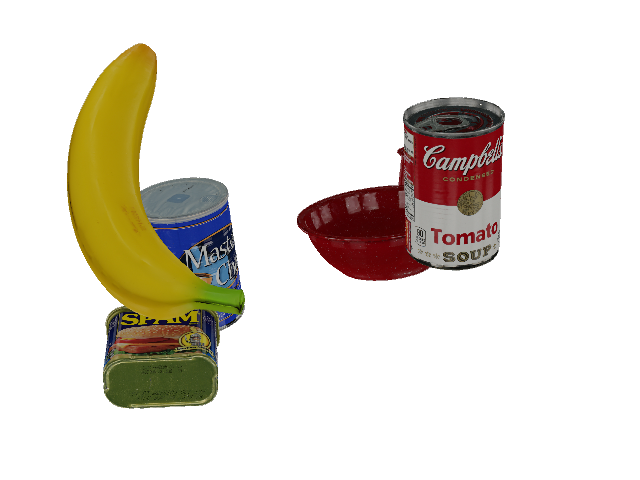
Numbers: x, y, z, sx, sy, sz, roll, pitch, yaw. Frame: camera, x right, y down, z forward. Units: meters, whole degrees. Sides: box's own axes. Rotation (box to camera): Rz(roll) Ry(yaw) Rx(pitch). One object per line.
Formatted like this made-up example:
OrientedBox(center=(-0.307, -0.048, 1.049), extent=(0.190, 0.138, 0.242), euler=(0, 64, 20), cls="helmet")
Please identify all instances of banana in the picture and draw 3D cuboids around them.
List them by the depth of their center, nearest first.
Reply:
OrientedBox(center=(-0.099, -0.028, 0.561), extent=(0.069, 0.198, 0.037), euler=(-12, -36, -16), cls="banana")

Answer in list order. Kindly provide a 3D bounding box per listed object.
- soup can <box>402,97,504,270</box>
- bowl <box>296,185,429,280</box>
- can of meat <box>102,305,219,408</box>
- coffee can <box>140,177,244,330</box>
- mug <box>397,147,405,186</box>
OrientedBox(center=(0.091, -0.039, 0.735), extent=(0.068, 0.102, 0.068), euler=(-2, 27, 1), cls="soup can")
OrientedBox(center=(0.061, -0.004, 1.001), extent=(0.162, 0.055, 0.162), euler=(-7, 18, 2), cls="bowl")
OrientedBox(center=(-0.138, 0.101, 0.932), extent=(0.102, 0.057, 0.084), euler=(-2, 28, -5), cls="can of meat")
OrientedBox(center=(-0.140, 0.017, 1.135), extent=(0.103, 0.140, 0.103), euler=(-5, 26, 2), cls="coffee can")
OrientedBox(center=(0.139, -0.060, 1.222), extent=(0.117, 0.081, 0.093), euler=(-9, 22, -38), cls="mug")
